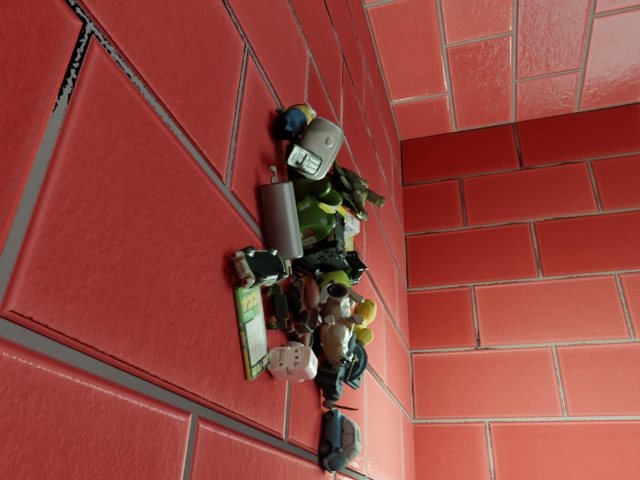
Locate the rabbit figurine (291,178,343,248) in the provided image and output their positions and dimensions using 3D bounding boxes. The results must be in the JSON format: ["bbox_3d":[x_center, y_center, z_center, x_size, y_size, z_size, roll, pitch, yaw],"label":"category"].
[{"bbox_3d":[-0.034,-0.089,1.300,0.121,0.159,0.170,42,28,-53],"label":"rabbit figurine"}]

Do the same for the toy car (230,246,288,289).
[{"bbox_3d":[-0.119,0.054,1.056,0.073,0.056,0.201,66,15,8],"label":"toy car"}]

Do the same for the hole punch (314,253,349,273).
[{"bbox_3d":[0.011,0.035,1.439,0.142,0.116,0.092,56,24,-60],"label":"hole punch"}]

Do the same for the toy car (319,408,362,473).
[{"bbox_3d":[0.060,0.529,1.421,0.109,0.103,0.162,67,25,-48],"label":"toy car"}]

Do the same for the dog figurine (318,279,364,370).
[{"bbox_3d":[0.036,0.219,1.380,0.172,0.121,0.190,-85,-175,-48],"label":"dog figurine"}]

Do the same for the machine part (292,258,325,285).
[{"bbox_3d":[-0.027,0.083,1.342,0.039,0.084,0.138,-65,162,-17],"label":"machine part"}]

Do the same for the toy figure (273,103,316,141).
[{"bbox_3d":[-0.069,-0.297,1.347,0.180,0.089,0.082,-51,148,-57],"label":"toy figure"}]

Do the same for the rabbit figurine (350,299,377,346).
[{"bbox_3d":[0.118,0.258,1.634,0.173,0.122,0.162,-51,164,-36],"label":"rabbit figurine"}]

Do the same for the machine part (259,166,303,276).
[{"bbox_3d":[-0.086,-0.042,1.185,0.079,0.079,0.243,-25,107,-73],"label":"machine part"}]

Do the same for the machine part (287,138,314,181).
[{"bbox_3d":[-0.038,-0.193,1.454,0.179,0.056,0.179,-6,90,-73],"label":"machine part"}]

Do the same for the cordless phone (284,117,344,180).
[{"bbox_3d":[-0.025,-0.227,1.271,0.146,0.089,0.184,-62,163,8],"label":"cordless phone"}]

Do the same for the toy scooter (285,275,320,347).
[{"bbox_3d":[-0.049,0.166,1.242,0.135,0.075,0.184,34,56,-68],"label":"toy scooter"}]

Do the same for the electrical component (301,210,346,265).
[{"bbox_3d":[-0.003,-0.004,1.350,0.058,0.134,0.115,42,41,-47],"label":"electrical component"}]

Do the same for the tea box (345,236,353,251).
[{"bbox_3d":[0.044,-0.013,1.587,0.098,0.068,0.170,36,43,-34],"label":"tea box"}]

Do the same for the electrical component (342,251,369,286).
[{"bbox_3d":[0.077,0.093,1.514,0.048,0.119,0.075,-3,52,-42],"label":"electrical component"}]

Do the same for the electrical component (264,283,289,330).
[{"bbox_3d":[-0.095,0.139,1.148,0.078,0.045,0.102,-158,-119,-75],"label":"electrical component"}]

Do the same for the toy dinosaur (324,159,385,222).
[{"bbox_3d":[0.089,-0.145,1.618,0.198,0.105,0.472,33,13,-27],"label":"toy dinosaur"}]

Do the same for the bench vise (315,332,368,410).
[{"bbox_3d":[0.073,0.375,1.506,0.240,0.129,0.223,51,38,-55],"label":"bench vise"}]
